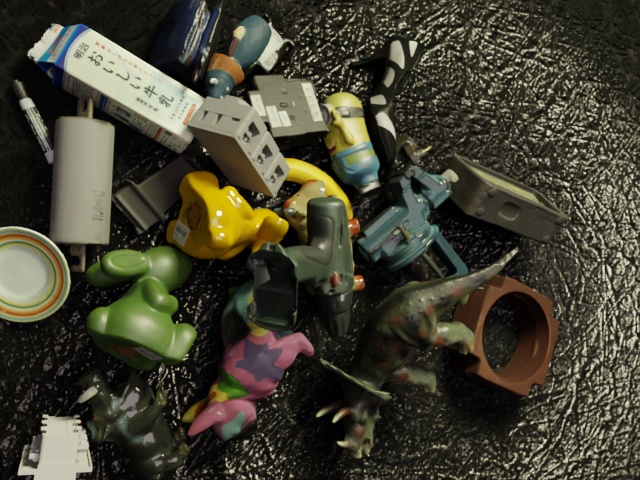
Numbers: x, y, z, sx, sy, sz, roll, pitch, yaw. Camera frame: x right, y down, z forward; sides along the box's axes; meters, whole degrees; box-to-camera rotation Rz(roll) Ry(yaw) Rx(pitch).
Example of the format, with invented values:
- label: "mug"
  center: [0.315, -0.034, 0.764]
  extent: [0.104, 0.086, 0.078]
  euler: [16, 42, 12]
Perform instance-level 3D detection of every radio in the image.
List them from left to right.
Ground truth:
- label: "radio"
  center: [0.349, -0.074, 1.025]
  extent: [0.229, 0.131, 0.073]
  euler: [17, 115, -23]

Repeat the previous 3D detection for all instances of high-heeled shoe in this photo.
- label: "high-heeled shoe"
  center: [0.144, -0.250, 0.956]
  extent: [0.145, 0.086, 0.249]
  euler: [-12, 72, -6]

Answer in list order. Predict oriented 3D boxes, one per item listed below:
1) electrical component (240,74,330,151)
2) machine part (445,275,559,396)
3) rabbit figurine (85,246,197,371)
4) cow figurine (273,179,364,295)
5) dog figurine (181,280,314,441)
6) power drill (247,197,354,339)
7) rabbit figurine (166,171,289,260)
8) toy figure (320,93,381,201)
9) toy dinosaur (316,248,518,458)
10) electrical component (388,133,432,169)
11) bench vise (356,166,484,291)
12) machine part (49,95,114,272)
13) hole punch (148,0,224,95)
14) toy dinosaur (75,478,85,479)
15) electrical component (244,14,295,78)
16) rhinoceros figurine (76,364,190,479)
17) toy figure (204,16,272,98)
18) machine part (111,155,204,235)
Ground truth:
- label: "electrical component"
  center: [-0.066, -0.206, 0.870]
  extent: [0.134, 0.058, 0.115]
  euler: [-10, 75, -26]
- label: "machine part"
  center: [0.352, 0.184, 1.041]
  extent: [0.201, 0.087, 0.201]
  euler: [26, 78, -21]
- label: "rabbit figurine"
  center: [-0.250, 0.078, 0.758]
  extent: [0.159, 0.121, 0.170]
  euler: [35, 50, -27]
- label: "cow figurine"
  center: [-0.002, -0.003, 0.883]
  extent: [0.127, 0.086, 0.194]
  euler: [-10, 100, -22]
- label: "dog figurine"
  center: [-0.127, 0.188, 0.803]
  extent: [0.219, 0.108, 0.191]
  euler: [-39, 104, -19]
- label: "power drill"
  center: [-0.012, 0.061, 0.757]
  extent: [0.207, 0.086, 0.231]
  euler: [-17, 111, -54]
- label: "rabbit figurine"
  center: [-0.115, -0.023, 0.802]
  extent: [0.173, 0.163, 0.121]
  euler: [10, 99, -51]
- label: "toy figure"
  center: [0.052, -0.163, 0.926]
  extent: [0.089, 0.082, 0.180]
  euler: [-27, 92, -40]
- label: "toy dinosaur"
  center: [0.131, 0.149, 0.850]
  extent: [0.192, 0.131, 0.404]
  euler: [15, 112, -37]
- label: "electrical component"
  center: [0.152, -0.158, 0.967]
  extent: [0.078, 0.102, 0.045]
  euler: [-44, 106, 6]
- label: "bench vise"
  center: [0.189, -0.005, 0.948]
  extent: [0.223, 0.129, 0.240]
  euler: [-43, 100, -19]
- label: "machine part"
  center: [-0.325, -0.077, 0.736]
  extent: [0.079, 0.079, 0.243]
  euler: [3, 87, -25]
- label: "hole punch"
  center: [-0.201, -0.293, 0.799]
  extent: [0.092, 0.116, 0.142]
  euler: [21, 77, -15]
- label: "toy dinosaur"
  center: [-0.452, 0.446, 0.573]
  extent: [0.105, 0.198, 0.471]
  euler: [49, 58, -5]
- label: "electrical component"
  center: [-0.105, -0.299, 0.875]
  extent: [0.074, 0.048, 0.119]
  euler: [42, 75, -16]
- label: "rhinoceros figurine"
  center: [-0.264, 0.252, 0.756]
  extent: [0.112, 0.073, 0.190]
  euler: [-32, 102, -13]
- label: "toy figure"
  center: [-0.128, -0.266, 0.807]
  extent: [0.064, 0.058, 0.154]
  euler: [44, 70, -35]
- label: "machine part"
  center: [-0.238, -0.077, 0.805]
  extent: [0.139, 0.039, 0.084]
  euler: [-41, 98, -20]
